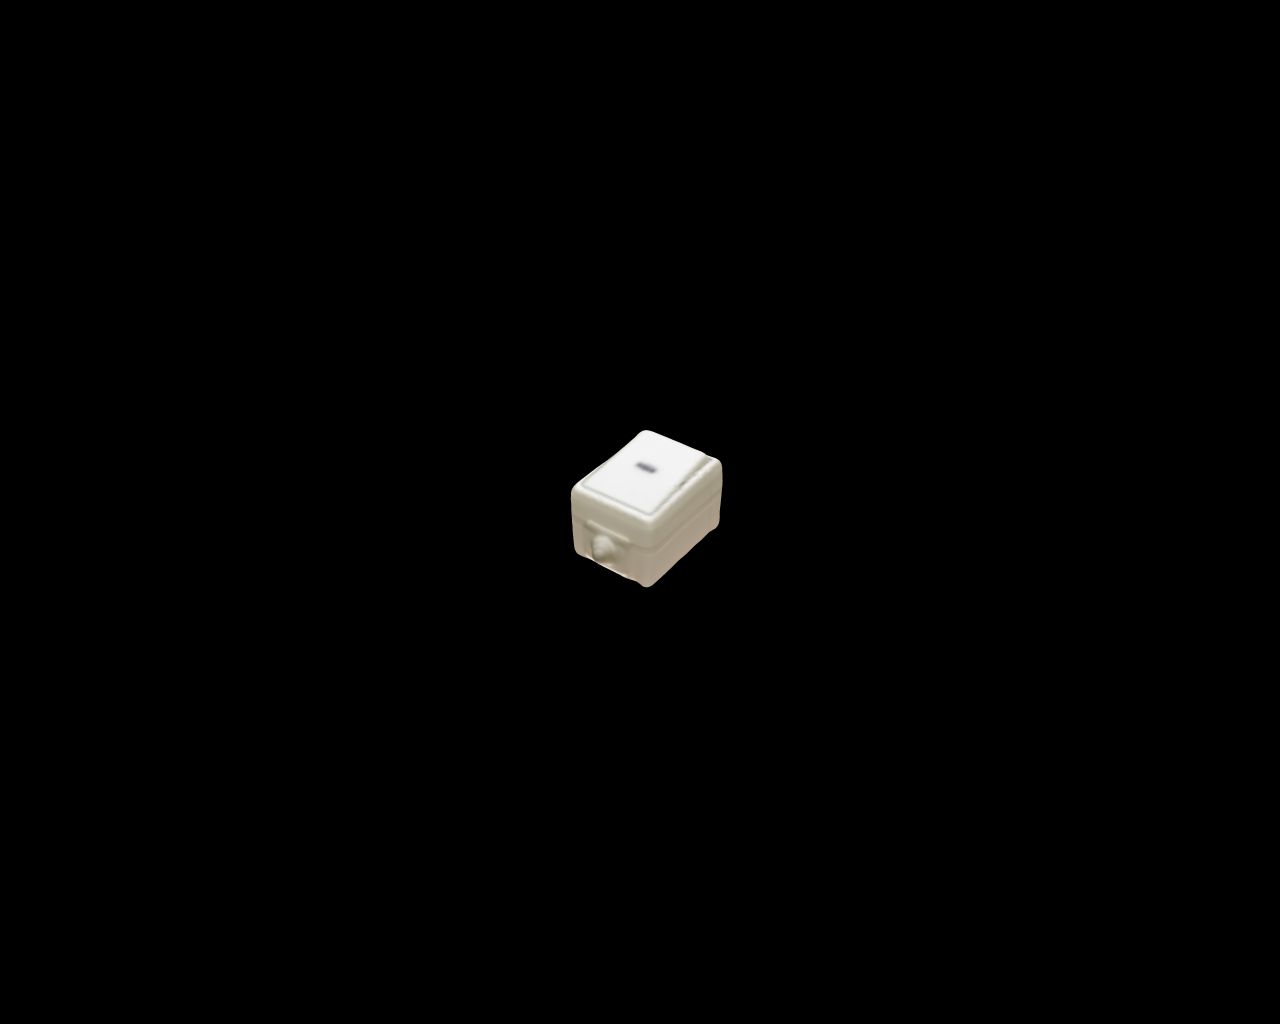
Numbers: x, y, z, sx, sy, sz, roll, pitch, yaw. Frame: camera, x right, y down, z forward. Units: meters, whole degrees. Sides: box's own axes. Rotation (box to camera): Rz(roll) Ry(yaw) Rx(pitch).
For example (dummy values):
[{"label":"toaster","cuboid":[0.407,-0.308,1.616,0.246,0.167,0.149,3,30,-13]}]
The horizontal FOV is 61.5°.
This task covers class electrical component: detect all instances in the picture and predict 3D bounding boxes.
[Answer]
[{"label":"electrical component","cuboid":[0.001,-0.003,0.650,0.062,0.061,0.096,25,45,28]}]
